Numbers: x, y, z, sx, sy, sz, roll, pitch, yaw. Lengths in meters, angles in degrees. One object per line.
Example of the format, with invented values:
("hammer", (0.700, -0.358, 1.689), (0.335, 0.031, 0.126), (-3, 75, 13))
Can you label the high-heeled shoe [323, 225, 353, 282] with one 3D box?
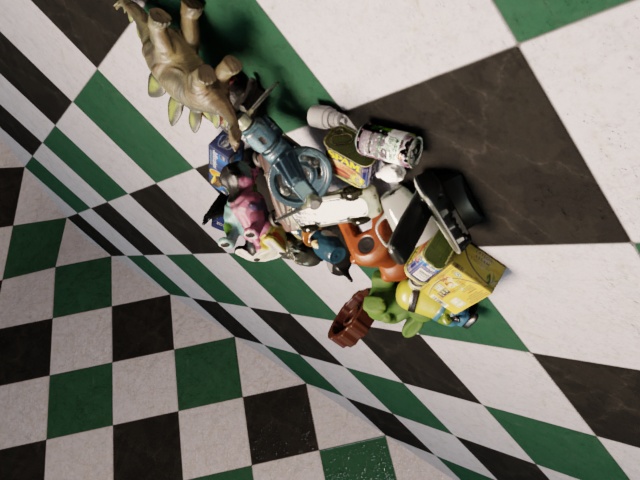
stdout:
("high-heeled shoe", (0.037, -0.006, 1.299), (0.145, 0.086, 0.248), (-124, 19, -55))

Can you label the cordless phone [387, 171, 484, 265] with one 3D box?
("cordless phone", (0.187, -0.011, 0.902), (0.089, 0.184, 0.146), (2, 138, 46))

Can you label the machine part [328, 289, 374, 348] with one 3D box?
("machine part", (0.096, 0.215, 1.465), (0.056, 0.179, 0.179), (39, 156, -10))

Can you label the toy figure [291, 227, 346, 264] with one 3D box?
("toy figure", (-0.002, -0.002, 1.146), (0.155, 0.058, 0.064), (40, 176, 47))

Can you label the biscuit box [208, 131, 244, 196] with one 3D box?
("biscuit box", (-0.231, -0.185, 1.310), (0.063, 0.059, 0.202), (35, 156, 4))

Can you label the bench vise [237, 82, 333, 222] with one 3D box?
("bench vise", (-0.054, -0.131, 0.945), (0.223, 0.129, 0.241), (53, -175, -35))

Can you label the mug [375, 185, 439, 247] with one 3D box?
("mug", (0.151, -0.042, 1.004), (0.107, 0.109, 0.081), (57, -166, -14))

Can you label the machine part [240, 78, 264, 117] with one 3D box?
("machine part", (-0.126, -0.247, 1.048), (0.039, 0.084, 0.138), (6, 159, 8))

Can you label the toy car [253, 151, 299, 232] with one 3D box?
("toy car", (-0.089, -0.115, 1.148), (0.089, 0.053, 0.202), (-8, 97, 38))

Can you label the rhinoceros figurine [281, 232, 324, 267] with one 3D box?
("rhinoceros figurine", (-0.074, 0.023, 1.381), (0.190, 0.073, 0.112), (25, -178, -39))

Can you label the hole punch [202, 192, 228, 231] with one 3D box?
("hole punch", (-0.231, -0.076, 1.435), (0.116, 0.142, 0.092), (-3, 140, 39))

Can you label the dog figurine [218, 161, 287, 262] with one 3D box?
("dog figurine", (-0.155, -0.078, 1.232), (0.108, 0.219, 0.191), (-20, 148, 31))

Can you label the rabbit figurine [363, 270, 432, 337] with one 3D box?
("rabbit figurine", (0.206, 0.166, 1.293), (0.170, 0.121, 0.158), (6, 138, 25))

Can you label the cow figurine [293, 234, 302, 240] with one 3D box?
("cow figurine", (-0.049, -0.062, 1.258), (0.127, 0.085, 0.194), (25, 155, 16))

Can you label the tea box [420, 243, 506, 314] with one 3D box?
("tea box", (0.282, 0.079, 1.080), (0.098, 0.068, 0.169), (36, 156, 2))

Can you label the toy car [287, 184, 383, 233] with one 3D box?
("toy car", (0.025, -0.063, 1.063), (0.202, 0.056, 0.073), (-7, 116, 29))

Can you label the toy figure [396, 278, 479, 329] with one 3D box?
("toy figure", (0.256, 0.140, 1.191), (0.180, 0.089, 0.082), (30, 178, 2))

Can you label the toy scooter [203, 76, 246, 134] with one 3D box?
("toy scooter", (-0.217, -0.292, 1.083), (0.135, 0.075, 0.184), (39, 161, -1))

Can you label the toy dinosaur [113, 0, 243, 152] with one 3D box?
("toy dinosaur", (-0.262, -0.323, 0.967), (0.471, 0.105, 0.198), (56, 145, 20))

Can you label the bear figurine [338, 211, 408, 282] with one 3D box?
("bear figurine", (0.139, 0.013, 1.135), (0.120, 0.132, 0.195), (-24, 156, 27))
